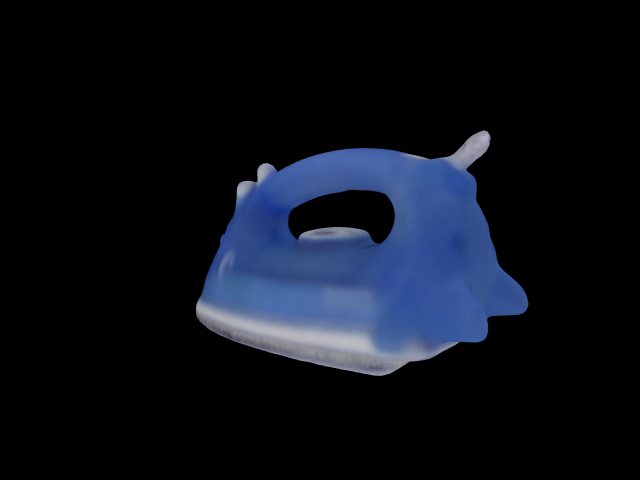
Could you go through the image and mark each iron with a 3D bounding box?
[{"bbox_3d":[0.004,0.001,0.400,0.257,0.141,0.119,3,6,33],"label":"iron"}]
